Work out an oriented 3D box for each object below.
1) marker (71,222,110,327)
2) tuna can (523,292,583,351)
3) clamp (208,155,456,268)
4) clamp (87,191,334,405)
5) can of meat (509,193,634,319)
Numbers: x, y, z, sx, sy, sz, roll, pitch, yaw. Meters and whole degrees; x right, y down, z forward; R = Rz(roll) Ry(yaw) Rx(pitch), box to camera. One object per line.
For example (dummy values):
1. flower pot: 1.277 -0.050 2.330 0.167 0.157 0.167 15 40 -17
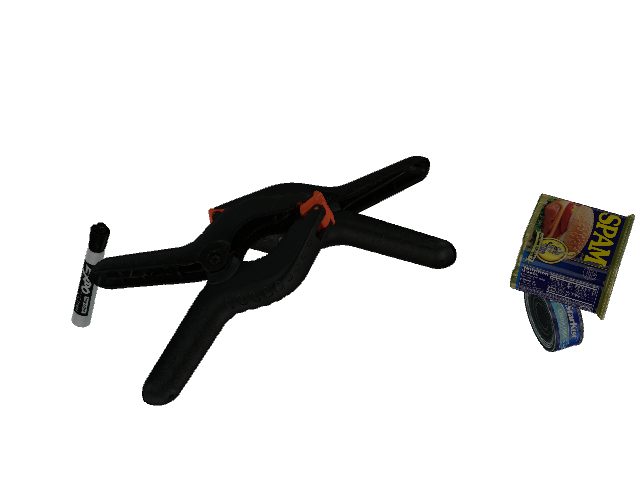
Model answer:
1. marker: -0.223 0.033 1.038 0.020 0.121 0.020 14 33 -9
2. tuna can: 0.260 0.080 1.193 0.033 0.086 0.086 -16 2 -8
3. clamp: 0.010 -0.027 0.932 0.210 0.036 0.164 0 32 5
4. clamp: -0.065 0.031 0.697 0.171 0.120 0.039 -26 -29 6
5. can of meat: 0.220 0.011 0.931 0.084 0.057 0.102 17 46 16
